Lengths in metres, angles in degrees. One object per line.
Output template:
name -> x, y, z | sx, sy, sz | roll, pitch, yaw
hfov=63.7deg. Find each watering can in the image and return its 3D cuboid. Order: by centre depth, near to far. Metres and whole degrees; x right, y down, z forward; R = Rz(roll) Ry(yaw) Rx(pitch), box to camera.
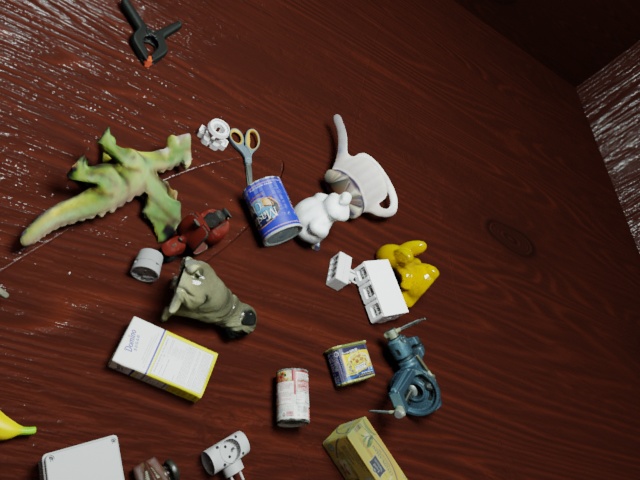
watering can -> 0.092, -0.199, 1.491 | 0.228, 0.102, 0.348 | -33, 85, -45

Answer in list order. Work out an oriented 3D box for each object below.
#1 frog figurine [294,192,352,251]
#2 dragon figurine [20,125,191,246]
frog figurine -> 0.004, -0.065, 1.295 | 0.122, 0.156, 0.141 | 32, 47, -15
dragon figurine -> -0.391, -0.092, 1.067 | 0.240, 0.121, 0.419 | 37, 53, -22
